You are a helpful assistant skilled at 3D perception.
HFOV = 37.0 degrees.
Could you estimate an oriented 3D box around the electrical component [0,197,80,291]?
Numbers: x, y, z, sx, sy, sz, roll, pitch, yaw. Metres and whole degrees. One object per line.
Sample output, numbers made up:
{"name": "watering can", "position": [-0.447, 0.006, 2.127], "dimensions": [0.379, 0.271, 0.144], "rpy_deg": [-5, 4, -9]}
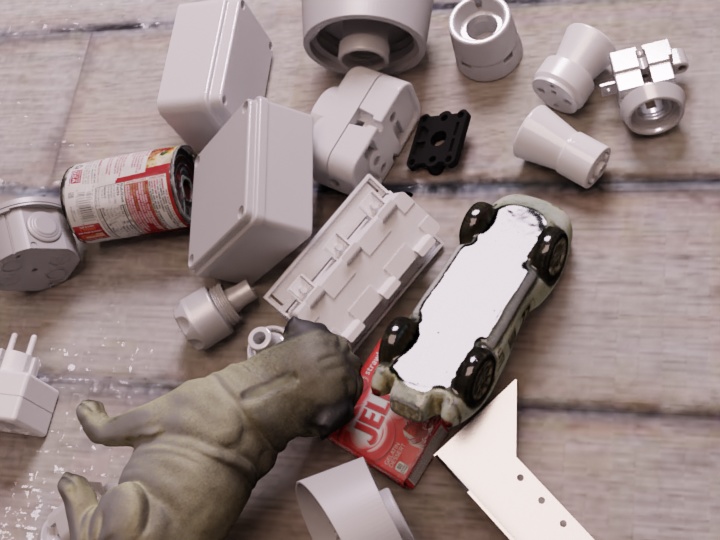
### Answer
{"name": "electrical component", "position": [-0.273, -0.021, 0.886], "dimensions": [0.080, 0.080, 0.051], "rpy_deg": [-24, 66, 6]}

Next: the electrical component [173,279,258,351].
{"name": "electrical component", "position": [-0.109, 0.030, 0.829], "dimensions": [0.062, 0.043, 0.043], "rpy_deg": [-32, 60, -1]}

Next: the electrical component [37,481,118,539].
{"name": "electrical component", "position": [-0.192, 0.189, 0.765], "dimensions": [0.057, 0.078, 0.058], "rpy_deg": [-40, 58, 20]}

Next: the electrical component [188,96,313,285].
{"name": "electrical component", "position": [-0.084, -0.058, 0.825], "dimensions": [0.109, 0.056, 0.108], "rpy_deg": [-36, 47, 50]}

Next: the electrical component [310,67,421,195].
{"name": "electrical component", "position": [-0.002, -0.110, 0.855], "dimensions": [0.059, 0.053, 0.095], "rpy_deg": [24, 75, 26]}

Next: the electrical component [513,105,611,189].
{"name": "electrical component", "position": [0.153, -0.090, 0.804], "dimensions": [0.065, 0.044, 0.044], "rpy_deg": [33, 79, 23]}

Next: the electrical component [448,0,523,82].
{"name": "electrical component", "position": [0.100, -0.187, 0.864], "dimensions": [0.055, 0.047, 0.055], "rpy_deg": [-7, 64, 14]}

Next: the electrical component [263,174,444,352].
{"name": "electrical component", "position": [0.000, 0.000, 0.790], "dimensions": [0.079, 0.063, 0.121], "rpy_deg": [42, 81, -12]}

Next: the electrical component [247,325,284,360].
{"name": "electrical component", "position": [-0.063, 0.061, 0.788], "dimensions": [0.043, 0.062, 0.043], "rpy_deg": [-7, 63, 15]}

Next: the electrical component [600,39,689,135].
{"name": "electrical component", "position": [0.215, -0.135, 0.803], "dimensions": [0.066, 0.048, 0.055], "rpy_deg": [-12, 55, 12]}

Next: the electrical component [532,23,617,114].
{"name": "electrical component", "position": [0.165, -0.155, 0.829], "dimensions": [0.045, 0.045, 0.055], "rpy_deg": [30, 78, 27]}

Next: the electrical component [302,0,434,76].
{"name": "electrical component", "position": [0.004, -0.194, 0.866], "dimensions": [0.108, 0.108, 0.060], "rpy_deg": [-2, 71, 17]}

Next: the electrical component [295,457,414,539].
{"name": "electrical component", "position": [-0.001, 0.173, 0.698], "dimensions": [0.064, 0.099, 0.099], "rpy_deg": [-26, 60, -3]}

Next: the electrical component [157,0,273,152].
{"name": "electrical component", "position": [-0.119, -0.164, 0.905], "dimensions": [0.057, 0.078, 0.113], "rpy_deg": [-2, 65, 20]}

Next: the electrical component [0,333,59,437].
{"name": "electrical component", "position": [-0.278, 0.086, 0.853], "dimensions": [0.066, 0.047, 0.076], "rpy_deg": [4, 67, 19]}
